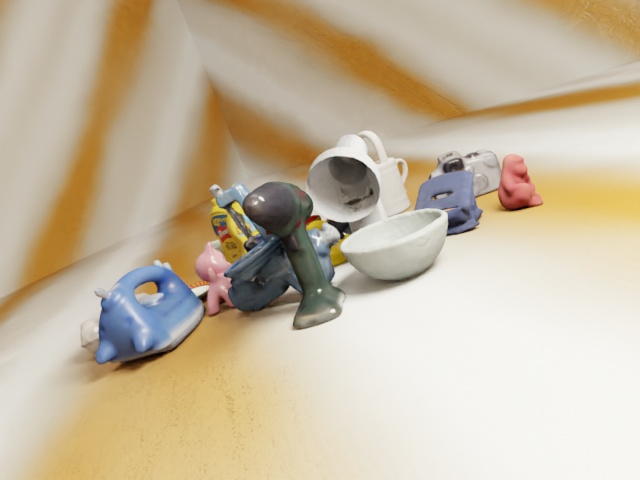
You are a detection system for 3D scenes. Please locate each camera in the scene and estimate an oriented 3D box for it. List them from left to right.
[{"bbox_3d":[0.294,-0.143,1.201,0.143,0.101,0.137,-19,12,7],"label":"camera"}]

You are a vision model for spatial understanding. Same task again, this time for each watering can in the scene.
[{"bbox_3d":[0.121,-0.148,1.281,0.100,0.194,0.173,-10,17,41],"label":"watering can"}]

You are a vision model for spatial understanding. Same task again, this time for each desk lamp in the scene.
[{"bbox_3d":[0.068,-0.071,0.991,0.117,0.214,0.203,-16,13,18],"label":"desk lamp"}]

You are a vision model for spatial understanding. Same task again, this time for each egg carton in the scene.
[{"bbox_3d":[-0.368,0.155,1.061,0.107,0.069,0.150,-17,13,17],"label":"egg carton"}]

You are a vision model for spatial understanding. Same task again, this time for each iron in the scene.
[{"bbox_3d":[-0.285,0.104,0.976,0.118,0.141,0.258,-17,13,18],"label":"iron"}]

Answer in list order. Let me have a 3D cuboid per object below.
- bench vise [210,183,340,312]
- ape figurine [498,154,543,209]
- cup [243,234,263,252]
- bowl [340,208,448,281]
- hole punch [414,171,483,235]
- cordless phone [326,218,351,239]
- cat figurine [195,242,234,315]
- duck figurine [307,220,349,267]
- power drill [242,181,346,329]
[{"bbox_3d":[-0.078,-0.006,0.930,0.207,0.220,0.121,-21,12,0],"label":"bench vise"},{"bbox_3d":[0.336,-0.102,0.976,0.076,0.092,0.078,-8,17,45],"label":"ape figurine"},{"bbox_3d":[-0.083,0.034,1.063,0.092,0.095,0.117,-22,12,-7],"label":"cup"},{"bbox_3d":[0.118,0.016,0.859,0.167,0.075,0.167,-20,12,5],"label":"bowl"},{"bbox_3d":[0.220,-0.063,0.994,0.108,0.091,0.101,-13,14,32],"label":"hole punch"},{"bbox_3d":[0.030,-0.085,1.179,0.094,0.185,0.148,-14,14,27],"label":"cordless phone"},{"bbox_3d":[-0.195,0.064,1.061,0.067,0.118,0.127,-22,12,-5],"label":"cat figurine"},{"bbox_3d":[0.010,0.004,1.062,0.104,0.086,0.077,-18,12,10],"label":"duck figurine"},{"bbox_3d":[-0.034,0.011,0.810,0.075,0.208,0.229,-18,12,10],"label":"power drill"}]
